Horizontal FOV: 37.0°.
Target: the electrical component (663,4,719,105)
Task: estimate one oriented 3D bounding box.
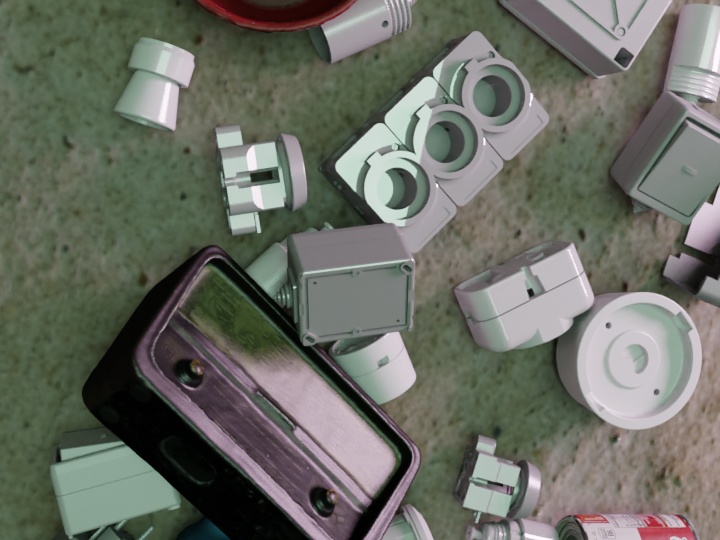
[{"bbox_3d":[0.273,-0.169,0.871,0.043,0.043,0.081,12,91,-15],"label":"electrical component"}]

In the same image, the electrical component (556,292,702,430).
[{"bbox_3d":[0.210,0.069,0.863,0.108,0.060,0.108,-1,94,-15],"label":"electrical component"}]

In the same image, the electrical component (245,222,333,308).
[{"bbox_3d":[-0.050,-0.006,0.799,0.078,0.040,0.040,-43,103,-8],"label":"electrical component"}]

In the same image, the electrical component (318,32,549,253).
[{"bbox_3d":[0.057,-0.095,0.809,0.150,0.062,0.089,-44,103,-8],"label":"electrical component"}]

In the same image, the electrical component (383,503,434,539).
[{"bbox_3d":[0.032,0.223,0.819,0.051,0.080,0.080,-19,99,-8],"label":"electrical component"}]

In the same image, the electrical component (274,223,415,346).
[{"bbox_3d":[-0.015,0.008,0.756,0.096,0.061,0.061,-7,125,-11],"label":"electrical component"}]

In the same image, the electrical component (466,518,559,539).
[{"bbox_3d":[0.123,0.218,0.862,0.078,0.040,0.040,16,90,-15],"label":"electrical component"}]

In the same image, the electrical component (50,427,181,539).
[{"bbox_3d":[-0.169,0.141,0.767,0.096,0.062,0.061,-14,98,-14],"label":"electrical component"}]

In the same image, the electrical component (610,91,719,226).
[{"bbox_3d":[0.248,-0.081,0.851,0.062,0.061,0.096,26,111,-15],"label":"electrical component"}]

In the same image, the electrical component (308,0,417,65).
[{"bbox_3d":[0.005,-0.188,0.798,0.081,0.043,0.043,-26,100,-12],"label":"electrical component"}]

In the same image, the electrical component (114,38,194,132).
[{"bbox_3d":[-0.145,-0.131,0.762,0.045,0.045,0.055,17,89,-15],"label":"electrical component"}]

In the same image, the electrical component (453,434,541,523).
[{"bbox_3d":[0.110,0.170,0.853,0.055,0.048,0.066,17,90,-8],"label":"electrical component"}]

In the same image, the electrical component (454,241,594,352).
[{"bbox_3d":[0.130,0.023,0.842,0.095,0.054,0.059,-26,100,-12],"label":"electrical component"}]

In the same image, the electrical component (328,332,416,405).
[{"bbox_3d":[0.011,0.071,0.815,0.055,0.055,0.047,-29,104,-11],"label":"electrical component"}]

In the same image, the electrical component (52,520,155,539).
[{"bbox_3d":[-0.183,0.206,0.776,0.076,0.047,0.065,-46,103,-8],"label":"electrical component"}]

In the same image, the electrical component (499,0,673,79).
[{"bbox_3d":[0.183,-0.224,0.836,0.109,0.056,0.108,35,85,-15],"label":"electrical component"}]

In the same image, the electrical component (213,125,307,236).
[{"bbox_3d":[-0.072,-0.068,0.780,0.057,0.058,0.078,-10,97,-11],"label":"electrical component"}]
